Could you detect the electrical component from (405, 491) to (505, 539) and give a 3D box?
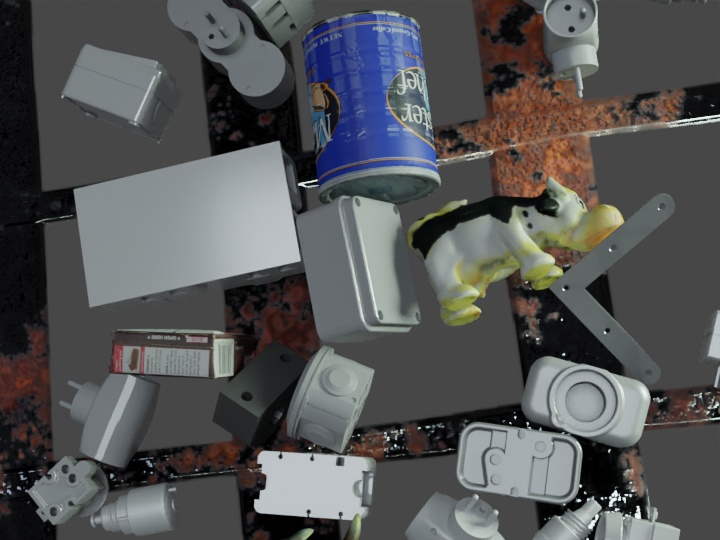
[{"bbox_3d":[0.084,0.206,0.850,0.077,0.044,0.079,36,132,14],"label":"electrical component"}]

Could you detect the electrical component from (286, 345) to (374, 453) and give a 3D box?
[{"bbox_3d":[-0.025,0.106,0.882,0.051,0.080,0.080,21,85,8],"label":"electrical component"}]

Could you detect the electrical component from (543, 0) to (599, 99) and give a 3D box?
[{"bbox_3d":[0.177,-0.183,0.896,0.043,0.077,0.079,-9,80,9],"label":"electrical component"}]

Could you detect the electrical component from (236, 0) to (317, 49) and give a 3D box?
[{"bbox_3d":[-0.076,-0.244,0.945,0.056,0.089,0.050,-43,76,1],"label":"electrical component"}]

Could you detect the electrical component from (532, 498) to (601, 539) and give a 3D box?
[{"bbox_3d":[0.167,0.207,0.854,0.035,0.035,0.061,43,88,14],"label":"electrical component"}]

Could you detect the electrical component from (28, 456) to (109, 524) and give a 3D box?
[{"bbox_3d":[-0.245,0.187,0.919,0.066,0.055,0.048,-43,76,1],"label":"electrical component"}]

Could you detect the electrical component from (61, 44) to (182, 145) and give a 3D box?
[{"bbox_3d":[-0.218,-0.164,0.971,0.096,0.062,0.061,21,85,13],"label":"electrical component"}]

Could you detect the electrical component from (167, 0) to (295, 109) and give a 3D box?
[{"bbox_3d":[-0.119,-0.207,0.954,0.052,0.074,0.138,-43,76,1],"label":"electrical component"}]

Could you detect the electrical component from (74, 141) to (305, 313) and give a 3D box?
[{"bbox_3d":[-0.143,-0.034,0.936,0.186,0.060,0.105,-12,79,8],"label":"electrical component"}]

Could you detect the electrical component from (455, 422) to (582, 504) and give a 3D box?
[{"bbox_3d":[0.127,0.153,0.857,0.095,0.059,0.053,7,82,11],"label":"electrical component"}]

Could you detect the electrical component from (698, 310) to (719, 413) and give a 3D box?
[{"bbox_3d":[0.301,0.078,0.845,0.066,0.047,0.076,13,83,12],"label":"electrical component"}]

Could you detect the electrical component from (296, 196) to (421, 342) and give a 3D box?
[{"bbox_3d":[0.000,0.000,0.889,0.057,0.078,0.113,-18,77,31],"label":"electrical component"}]

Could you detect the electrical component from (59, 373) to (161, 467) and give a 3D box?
[{"bbox_3d":[-0.223,0.120,0.933,0.079,0.043,0.077,21,85,13],"label":"electrical component"}]

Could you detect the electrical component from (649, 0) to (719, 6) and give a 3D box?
[{"bbox_3d":[0.268,-0.243,0.909,0.078,0.040,0.040,19,84,13],"label":"electrical component"}]

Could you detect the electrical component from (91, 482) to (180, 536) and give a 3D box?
[{"bbox_3d":[-0.190,0.206,0.914,0.078,0.040,0.040,-12,79,8],"label":"electrical component"}]

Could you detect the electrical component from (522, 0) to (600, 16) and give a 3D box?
[{"bbox_3d":[0.186,-0.283,0.901,0.109,0.056,0.108,-8,78,37],"label":"electrical component"}]

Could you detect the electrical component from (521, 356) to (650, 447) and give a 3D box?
[{"bbox_3d":[0.179,0.105,0.856,0.095,0.059,0.053,15,83,12],"label":"electrical component"}]

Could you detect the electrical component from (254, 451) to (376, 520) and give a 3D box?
[{"bbox_3d":[-0.035,0.176,0.883,0.089,0.056,0.050,2,81,10],"label":"electrical component"}]

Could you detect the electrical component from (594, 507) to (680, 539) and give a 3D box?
[{"bbox_3d":[0.214,0.216,0.838,0.055,0.048,0.066,12,83,4],"label":"electrical component"}]
